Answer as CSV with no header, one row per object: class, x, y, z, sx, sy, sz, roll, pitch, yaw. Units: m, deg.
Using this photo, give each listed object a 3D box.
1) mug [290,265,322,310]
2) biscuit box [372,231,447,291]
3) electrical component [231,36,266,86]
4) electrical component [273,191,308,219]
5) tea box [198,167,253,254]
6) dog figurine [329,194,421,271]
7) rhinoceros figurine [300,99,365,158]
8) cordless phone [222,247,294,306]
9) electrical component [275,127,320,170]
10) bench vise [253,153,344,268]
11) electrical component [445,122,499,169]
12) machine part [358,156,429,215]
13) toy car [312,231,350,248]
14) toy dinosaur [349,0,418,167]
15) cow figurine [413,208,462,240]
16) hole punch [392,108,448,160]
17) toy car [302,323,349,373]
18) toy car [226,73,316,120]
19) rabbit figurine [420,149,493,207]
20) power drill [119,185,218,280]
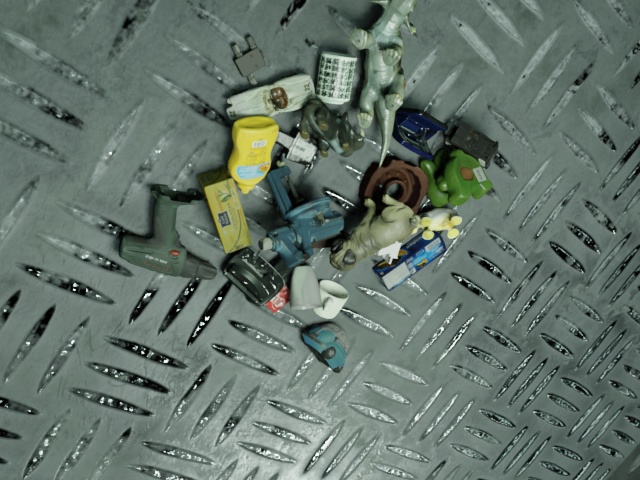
mug,-0.035,0.122,1.375,0.081,0.109,0.107,-6,78,12
biscuit box,0.246,0.051,1.469,0.203,0.063,0.059,-35,121,-4
electrical component,-0.147,-0.379,1.140,0.063,0.021,0.093,-31,120,-6
electrical component,-0.063,-0.075,1.299,0.078,0.045,0.102,-47,121,5
tea box,-0.214,-0.068,1.213,0.068,0.098,0.169,-21,118,-13
dog figurine,0.126,0.002,1.251,0.121,0.172,0.190,48,62,-20
rhinoceros figurine,0.029,-0.247,1.215,0.073,0.112,0.190,-22,147,34
cordless phone,-0.132,0.055,1.319,0.146,0.089,0.184,44,69,-4
electrical component,-0.058,-0.217,1.234,0.119,0.048,0.074,18,105,-27
bench vise,-0.065,-0.066,1.211,0.224,0.129,0.240,-21,83,-22
electrical component,0.376,-0.240,1.344,0.134,0.115,0.058,33,94,14
machine part,0.184,-0.126,1.365,0.179,0.056,0.179,-7,115,-15
toy car,-0.003,-0.004,1.326,0.202,0.089,0.053,-3,105,-23
toy dinosaur,0.145,-0.381,1.194,0.131,0.192,0.404,15,134,15
cow figurine,0.284,-0.051,1.431,0.167,0.098,0.068,-3,120,0
hole punch,0.224,-0.257,1.286,0.142,0.116,0.092,17,101,-30
toy car,0.031,0.284,1.472,0.103,0.109,0.161,-48,132,-16
toy car,-0.107,-0.305,1.169,0.202,0.056,0.073,-22,120,-11
rabbit figurine,0.319,-0.146,1.365,0.121,0.170,0.159,-29,85,-27
power drill,-0.323,-0.015,1.212,0.232,0.086,0.207,10,117,-23
